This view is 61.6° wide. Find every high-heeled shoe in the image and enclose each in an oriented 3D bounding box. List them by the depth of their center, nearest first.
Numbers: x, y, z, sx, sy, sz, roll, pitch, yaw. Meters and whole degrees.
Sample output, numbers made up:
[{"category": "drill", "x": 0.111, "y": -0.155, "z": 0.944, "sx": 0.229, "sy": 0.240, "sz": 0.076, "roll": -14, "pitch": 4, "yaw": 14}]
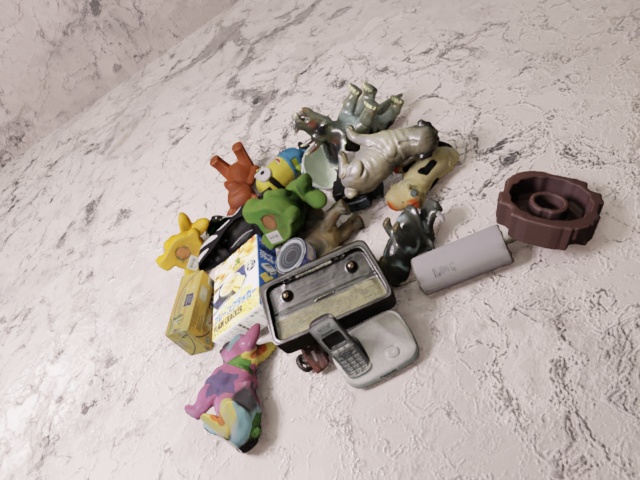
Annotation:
[{"category": "high-heeled shoe", "x": -0.193, "y": -0.007, "z": 1.275, "sx": 0.249, "sy": 0.086, "sz": 0.145, "roll": -25, "pitch": 26, "yaw": 37}]

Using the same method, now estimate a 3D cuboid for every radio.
[{"category": "radio", "x": 0.011, "y": 0.102, "z": 0.981, "sx": 0.230, "sy": 0.073, "sz": 0.131, "roll": -24, "pitch": 61, "yaw": 2}]

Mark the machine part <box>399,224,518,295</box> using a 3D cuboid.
[{"category": "machine part", "x": 0.258, "y": 0.037, "z": 0.981, "sx": 0.243, "sy": 0.079, "sz": 0.079, "roll": -23, "pitch": 42, "yaw": 16}]

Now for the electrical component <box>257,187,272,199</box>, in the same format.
[{"category": "electrical component", "x": -0.114, "y": -0.075, "z": 1.369, "sx": 0.048, "sy": 0.074, "sz": 0.119, "roll": -36, "pitch": 35, "yaw": 3}]

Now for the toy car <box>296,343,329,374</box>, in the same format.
[{"category": "toy car", "x": -0.039, "y": 0.163, "z": 1.050, "sx": 0.089, "sy": 0.053, "sz": 0.202, "roll": -47, "pitch": 52, "yaw": 31}]

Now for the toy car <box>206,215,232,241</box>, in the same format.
[{"category": "toy car", "x": -0.223, "y": -0.032, "z": 1.416, "sx": 0.202, "sy": 0.056, "sz": 0.073, "roll": -7, "pitch": 74, "yaw": 33}]

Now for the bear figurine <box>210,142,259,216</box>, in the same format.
[{"category": "bear figurine", "x": -0.236, "y": -0.162, "z": 1.506, "sx": 0.120, "sy": 0.131, "sz": 0.196, "roll": -26, "pitch": 35, "yaw": 18}]

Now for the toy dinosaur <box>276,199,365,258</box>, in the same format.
[{"category": "toy dinosaur", "x": -0.002, "y": -0.004, "z": 1.199, "sx": 0.199, "sy": 0.105, "sz": 0.472, "roll": -30, "pitch": 36, "yaw": 15}]

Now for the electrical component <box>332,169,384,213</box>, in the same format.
[{"category": "electrical component", "x": 0.090, "y": -0.129, "z": 1.280, "sx": 0.115, "sy": 0.058, "sz": 0.134, "roll": -17, "pitch": 45, "yaw": 26}]

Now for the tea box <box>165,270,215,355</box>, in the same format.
[{"category": "tea box", "x": -0.288, "y": 0.168, "z": 1.252, "sx": 0.068, "sy": 0.098, "sz": 0.170, "roll": -16, "pitch": 43, "yaw": 23}]

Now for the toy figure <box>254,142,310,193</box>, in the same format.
[{"category": "toy figure", "x": -0.096, "y": -0.191, "z": 1.463, "sx": 0.180, "sy": 0.089, "sz": 0.082, "roll": -38, "pitch": 9, "yaw": -15}]

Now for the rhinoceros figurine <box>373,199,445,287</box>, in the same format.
[{"category": "rhinoceros figurine", "x": 0.176, "y": 0.001, "z": 1.057, "sx": 0.190, "sy": 0.112, "sz": 0.073, "roll": -60, "pitch": 14, "yaw": -6}]

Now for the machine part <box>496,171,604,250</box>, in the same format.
[{"category": "machine part", "x": 0.396, "y": -0.053, "z": 0.934, "sx": 0.179, "sy": 0.056, "sz": 0.179, "roll": -2, "pitch": 38, "yaw": 2}]

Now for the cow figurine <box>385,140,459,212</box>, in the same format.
[{"category": "cow figurine", "x": 0.222, "y": -0.134, "z": 1.172, "sx": 0.195, "sy": 0.085, "sz": 0.127, "roll": -42, "pitch": 34, "yaw": -6}]

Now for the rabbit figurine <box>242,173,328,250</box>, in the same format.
[{"category": "rabbit figurine", "x": -0.065, "y": -0.087, "z": 1.175, "sx": 0.159, "sy": 0.121, "sz": 0.170, "roll": -30, "pitch": 17, "yaw": 42}]

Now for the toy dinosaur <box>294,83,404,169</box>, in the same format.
[{"category": "toy dinosaur", "x": 0.100, "y": -0.282, "z": 1.341, "sx": 0.131, "sy": 0.405, "sz": 0.192, "roll": 42, "pitch": 120, "yaw": 19}]

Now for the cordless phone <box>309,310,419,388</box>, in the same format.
[{"category": "cordless phone", "x": 0.073, "y": 0.161, "z": 0.919, "sx": 0.147, "sy": 0.184, "sz": 0.089, "roll": -30, "pitch": 39, "yaw": 10}]

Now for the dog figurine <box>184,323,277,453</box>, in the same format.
[{"category": "dog figurine", "x": -0.147, "y": 0.275, "z": 1.041, "sx": 0.192, "sy": 0.108, "sz": 0.219, "roll": 10, "pitch": 57, "yaw": 43}]

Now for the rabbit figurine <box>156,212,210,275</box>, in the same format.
[{"category": "rabbit figurine", "x": -0.361, "y": 0.010, "z": 1.428, "sx": 0.173, "sy": 0.122, "sz": 0.162, "roll": -153, "pitch": 76, "yaw": -76}]

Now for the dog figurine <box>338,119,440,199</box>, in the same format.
[{"category": "dog figurine", "x": 0.148, "y": -0.166, "z": 1.136, "sx": 0.191, "sy": 0.121, "sz": 0.172, "roll": 6, "pitch": 86, "yaw": 33}]
